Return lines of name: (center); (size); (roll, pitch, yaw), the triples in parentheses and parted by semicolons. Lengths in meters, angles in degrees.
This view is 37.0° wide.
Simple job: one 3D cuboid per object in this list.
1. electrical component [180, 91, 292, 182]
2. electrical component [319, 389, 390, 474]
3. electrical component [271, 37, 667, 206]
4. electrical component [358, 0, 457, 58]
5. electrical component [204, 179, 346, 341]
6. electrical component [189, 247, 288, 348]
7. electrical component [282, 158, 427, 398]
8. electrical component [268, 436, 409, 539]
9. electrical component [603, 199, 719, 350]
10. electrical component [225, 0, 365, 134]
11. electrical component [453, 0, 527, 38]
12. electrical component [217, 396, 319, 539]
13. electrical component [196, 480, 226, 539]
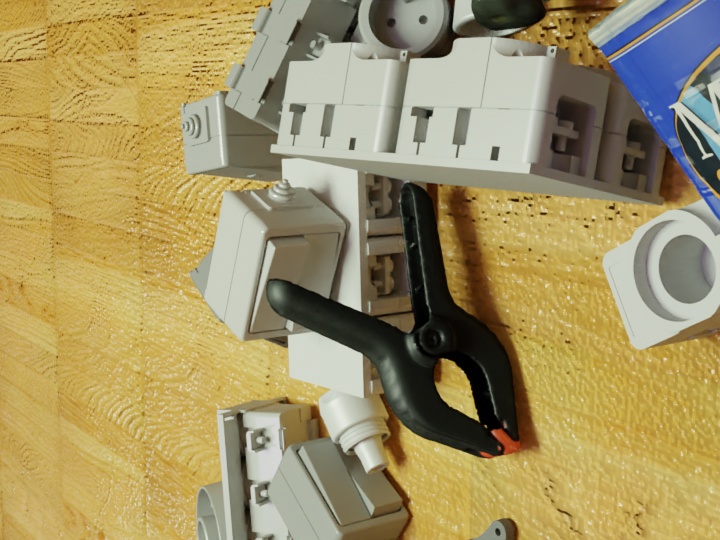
electrical component: (-0.087, -0.096, 0.790); (0.062, 0.096, 0.061); (-3, 92, 54)
electrical component: (0.001, 0.109, 0.742); (0.043, 0.043, 0.062); (-52, 55, 45)
electrical component: (0.055, -0.078, 0.565); (0.186, 0.105, 0.060); (11, 93, 48)
electrical component: (0.031, -0.186, 0.643); (0.052, 0.074, 0.138); (-2, 88, 14)
electrical component: (-0.051, -0.009, 0.671); (0.061, 0.062, 0.096); (42, 127, 44)
electrical component: (-0.063, 0.014, 0.781); (0.061, 0.096, 0.061); (-47, 51, 12)
electrical component: (0.000, 0.000, 0.711); (0.089, 0.062, 0.150); (7, 100, 54)
electrical component: (-0.012, 0.166, 0.751); (0.096, 0.062, 0.061); (54, 135, 35)
electrical component: (0.160, -0.002, 0.488); (0.089, 0.056, 0.050); (-36, 65, 51)
electrical component: (-0.033, -0.147, 0.700); (0.079, 0.063, 0.121); (35, 100, 47)
electrical component: (0.072, -0.168, 0.604); (0.044, 0.044, 0.065); (-14, 79, 55)
electrical component: (-0.067, 0.164, 0.827); (0.063, 0.079, 0.121); (-3, 93, 33)
electrical component: (-0.102, 0.223, 0.908); (0.099, 0.064, 0.099); (174, 90, -69)
